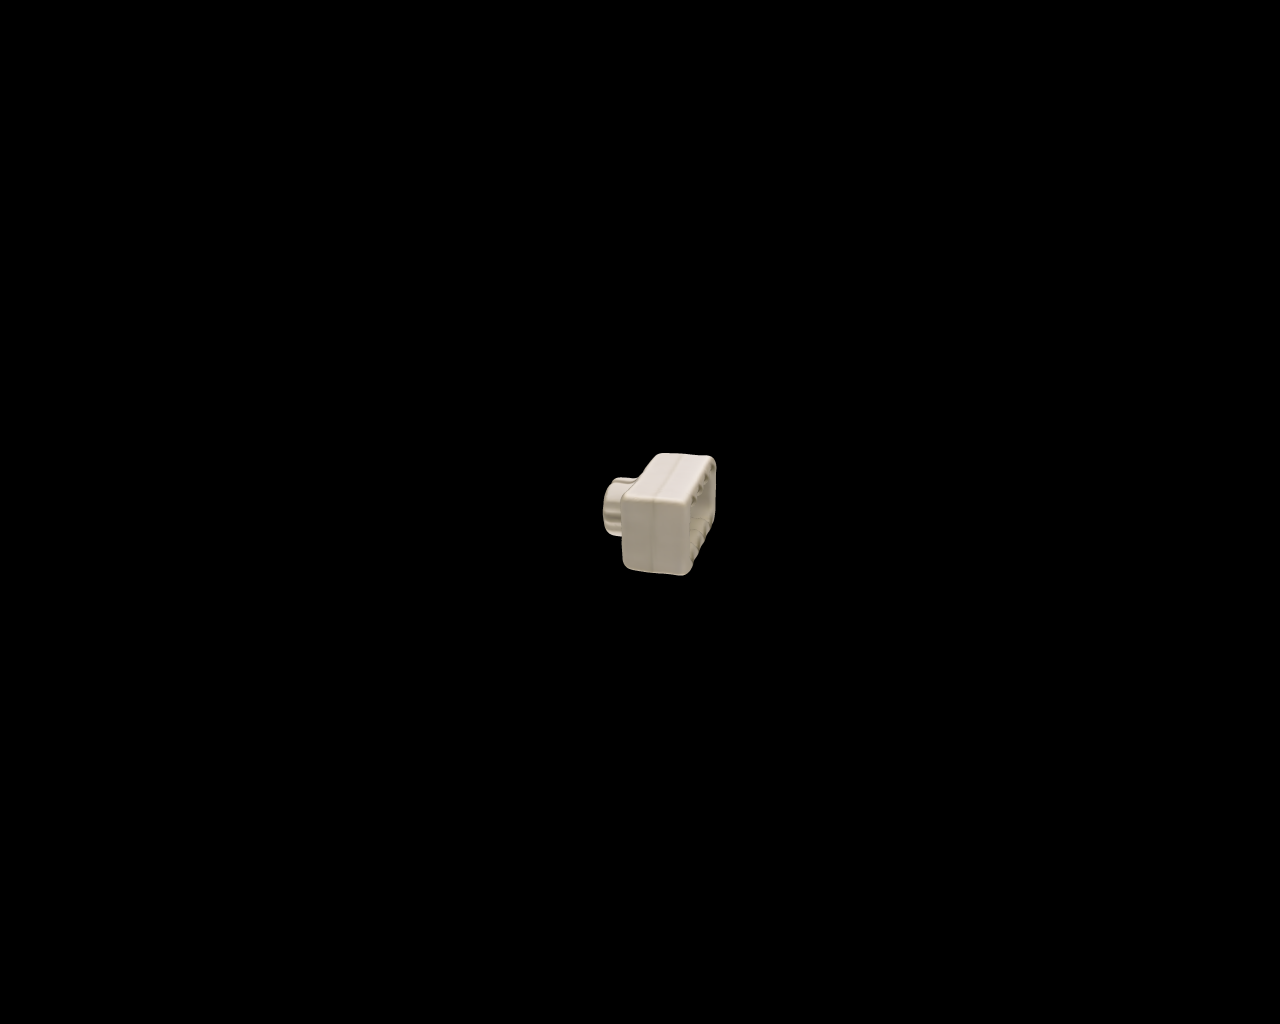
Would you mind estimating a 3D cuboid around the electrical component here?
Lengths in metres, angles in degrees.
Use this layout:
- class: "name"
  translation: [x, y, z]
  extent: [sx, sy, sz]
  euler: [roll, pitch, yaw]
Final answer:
- class: "electrical component"
  translation: [0.001, -0.003, 0.650]
  extent: [0.076, 0.047, 0.083]
  euler: [6, 23, 14]
